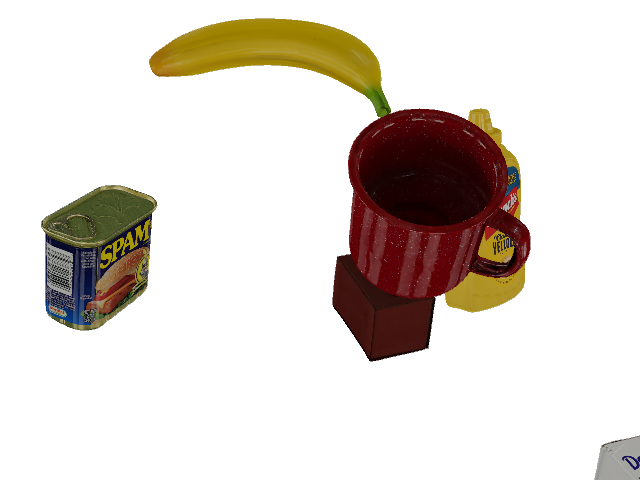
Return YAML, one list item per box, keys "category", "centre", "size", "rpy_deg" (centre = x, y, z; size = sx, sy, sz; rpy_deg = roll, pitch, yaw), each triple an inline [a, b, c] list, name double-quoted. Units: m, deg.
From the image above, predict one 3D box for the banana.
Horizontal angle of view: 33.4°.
- category: "banana"
  centre: [-0.035, -0.148, 0.856]
  size: [0.198, 0.069, 0.037]
  rpy_deg: [10, -36, 6]

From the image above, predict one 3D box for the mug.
- category: "mug"
  centre: [0.071, -0.013, 0.642]
  size: [0.117, 0.093, 0.081]
  rpy_deg: [24, -34, 14]

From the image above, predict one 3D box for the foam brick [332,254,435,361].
- category: "foam brick"
  centre: [0.049, 0.048, 0.837]
  size: [0.053, 0.051, 0.078]
  rpy_deg: [-11, 35, -20]

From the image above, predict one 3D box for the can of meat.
- category: "can of meat"
  centre: [-0.180, 0.014, 0.872]
  size: [0.057, 0.084, 0.102]
  rpy_deg: [19, 30, 19]

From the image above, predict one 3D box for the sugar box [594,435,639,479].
- category: "sugar box"
  centre: [0.189, 0.180, 0.501]
  size: [0.048, 0.093, 0.176]
  rpy_deg: [-9, 29, -21]

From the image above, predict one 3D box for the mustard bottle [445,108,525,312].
- category: "mustard bottle"
  centre: [0.158, -0.033, 1.042]
  size: [0.096, 0.191, 0.058]
  rpy_deg: [-20, 23, -39]
